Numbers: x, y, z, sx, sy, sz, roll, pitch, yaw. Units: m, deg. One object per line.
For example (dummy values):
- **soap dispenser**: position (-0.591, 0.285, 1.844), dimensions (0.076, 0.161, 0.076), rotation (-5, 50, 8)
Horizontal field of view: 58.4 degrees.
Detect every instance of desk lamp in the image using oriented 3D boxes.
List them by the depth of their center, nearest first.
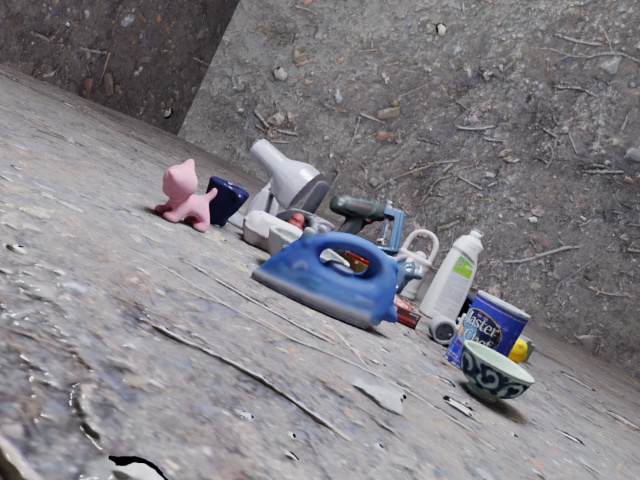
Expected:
- **desk lamp**: position (-0.128, -0.120, 1.375), dimensions (0.203, 0.213, 0.118), rotation (27, 6, 6)

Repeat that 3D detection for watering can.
- **watering can**: position (0.261, 0.061, 1.608), dimensions (0.101, 0.194, 0.173), rotation (26, 6, -5)

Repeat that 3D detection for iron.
- **iron**: position (0.028, 0.047, 0.967), dimensions (0.259, 0.141, 0.118), rotation (24, 6, -24)

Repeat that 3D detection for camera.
- **camera**: position (0.013, 0.005, 1.464), dimensions (0.137, 0.101, 0.142), rotation (22, 7, -38)

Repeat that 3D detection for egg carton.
- **egg carton**: position (-0.098, -0.009, 1.250), dimensions (0.151, 0.069, 0.107), rotation (25, 6, -18)

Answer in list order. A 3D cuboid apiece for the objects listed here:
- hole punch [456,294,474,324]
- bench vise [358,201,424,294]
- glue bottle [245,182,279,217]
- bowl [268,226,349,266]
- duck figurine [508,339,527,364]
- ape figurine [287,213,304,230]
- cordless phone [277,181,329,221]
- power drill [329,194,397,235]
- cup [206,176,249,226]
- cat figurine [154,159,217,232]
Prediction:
- **hole punch**: position (0.411, 0.197, 1.585), dimensions (0.101, 0.091, 0.108), rotation (22, 7, -38)
- **bench vise**: position (0.187, 0.021, 1.501), dimensions (0.207, 0.220, 0.121), rotation (27, 6, 2)
- **glue bottle**: position (-0.133, -0.114, 1.508), dimensions (0.078, 0.173, 0.037), rotation (26, 6, -3)
- **bowl**: position (-0.033, 0.041, 1.080), dimensions (0.167, 0.075, 0.167), rotation (26, 6, -3)
- **duck figurine**: position (0.377, 0.236, 1.131), dimensions (0.077, 0.086, 0.105), rotation (28, 6, 10)
- **ape figurine**: position (-0.070, -0.024, 1.393), dimensions (0.077, 0.092, 0.076), rotation (29, 6, 20)
- **cordless phone**: position (-0.052, -0.098, 1.667), dimensions (0.094, 0.185, 0.148), rotation (30, 7, 28)
- **power drill**: position (0.109, -0.034, 1.697), dimensions (0.230, 0.208, 0.075), rotation (23, 7, -32)
- **cup**: position (-0.205, -0.074, 1.225), dimensions (0.092, 0.095, 0.117), rotation (22, 7, -36)
- **cat figurine**: position (-0.246, -0.089, 1.062), dimensions (0.128, 0.118, 0.067), rotation (21, 8, -46)
